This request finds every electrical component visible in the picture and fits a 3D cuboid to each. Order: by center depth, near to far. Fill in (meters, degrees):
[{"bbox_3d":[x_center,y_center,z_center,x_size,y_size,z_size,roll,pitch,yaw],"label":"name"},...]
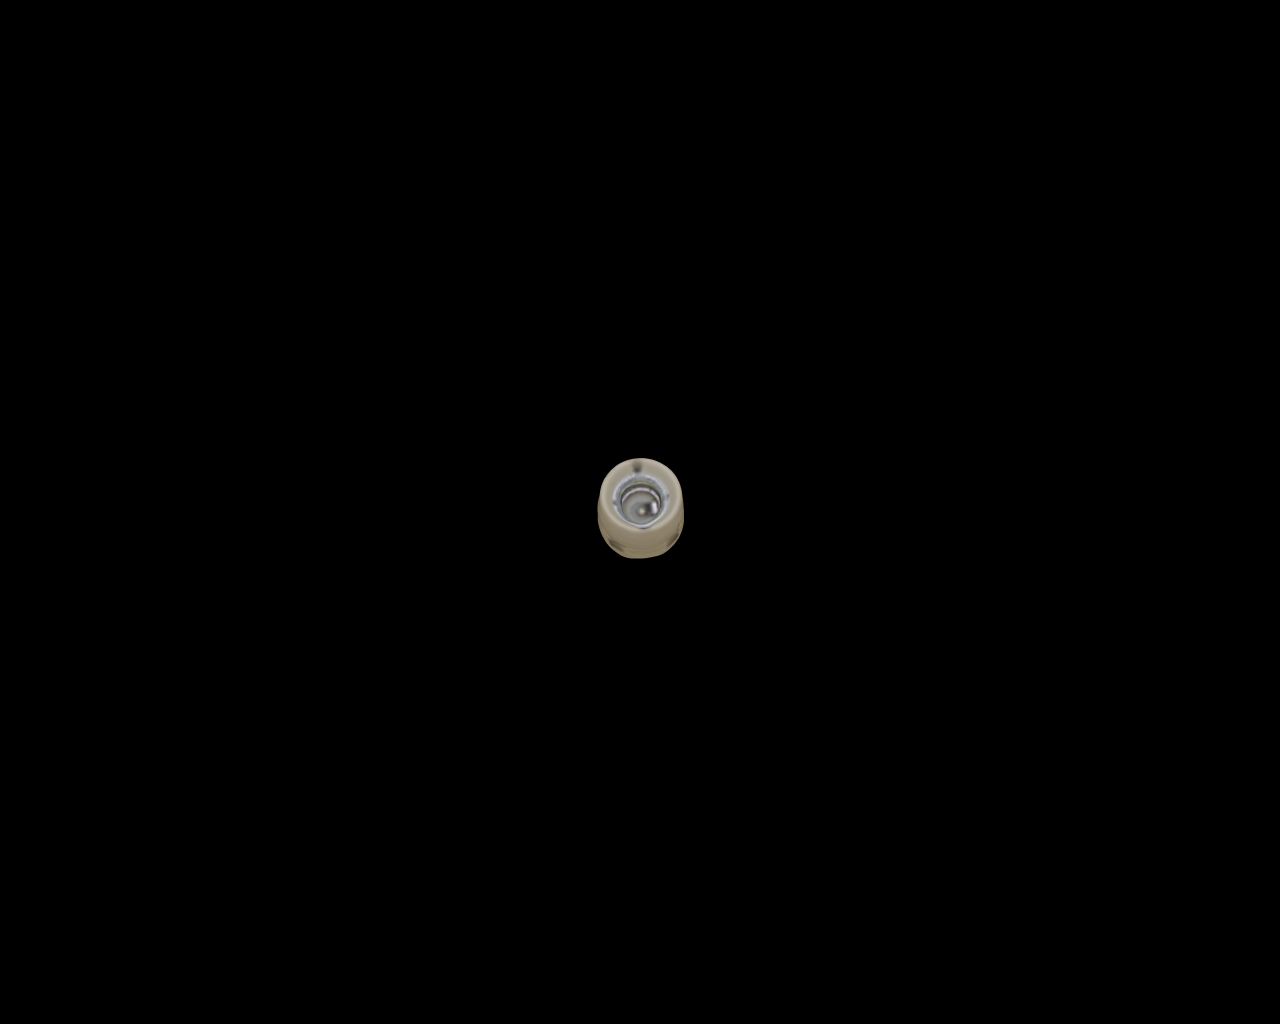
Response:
[{"bbox_3d":[0.001,-0.003,0.650,0.055,0.055,0.047,0,-20,0],"label":"electrical component"}]
